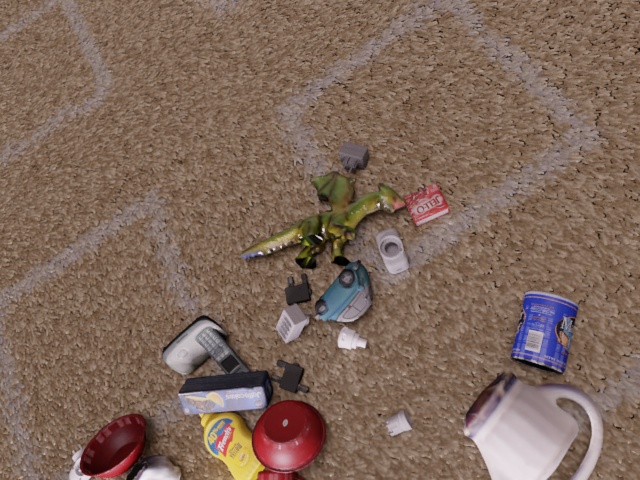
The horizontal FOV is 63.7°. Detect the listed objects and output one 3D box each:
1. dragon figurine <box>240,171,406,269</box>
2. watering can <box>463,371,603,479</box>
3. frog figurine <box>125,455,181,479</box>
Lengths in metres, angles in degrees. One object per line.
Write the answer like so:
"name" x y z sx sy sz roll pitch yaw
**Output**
"dragon figurine" 0.004 -0.064 1.273 0.409 0.119 0.248 -3 52 20
"watering can" 0.368 0.404 0.967 0.227 0.102 0.349 37 82 25
"frog figurine" -0.353 0.561 1.131 0.158 0.122 0.139 41 74 -11
